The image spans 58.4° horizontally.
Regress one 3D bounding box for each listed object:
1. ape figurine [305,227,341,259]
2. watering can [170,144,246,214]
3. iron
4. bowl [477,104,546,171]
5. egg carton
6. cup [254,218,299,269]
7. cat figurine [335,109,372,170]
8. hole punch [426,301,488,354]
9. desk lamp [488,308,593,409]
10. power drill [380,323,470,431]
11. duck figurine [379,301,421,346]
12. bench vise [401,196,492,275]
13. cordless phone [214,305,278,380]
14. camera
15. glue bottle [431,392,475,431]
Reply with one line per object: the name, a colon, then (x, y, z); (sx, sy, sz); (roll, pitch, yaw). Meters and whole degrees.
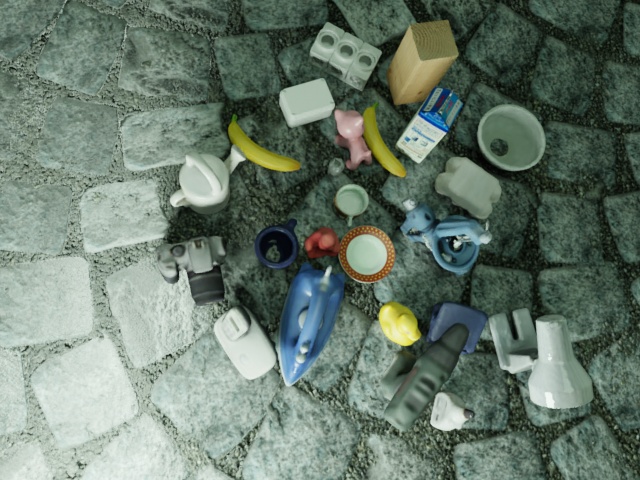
ape figurine: (0.011, 0.004, 1.235); (0.078, 0.092, 0.076); (30, 74, -1)
watering can: (-0.232, -0.132, 1.175); (0.101, 0.194, 0.173); (30, 74, -1)
iron: (-0.020, 0.171, 1.165); (0.118, 0.141, 0.258); (17, 75, -5)
bowl: (0.445, -0.234, 1.369); (0.167, 0.074, 0.167); (2, 77, -9)
egg carton: (0.344, -0.122, 1.329); (0.150, 0.069, 0.107); (34, 74, 0)
cup: (-0.088, 0.011, 1.216); (0.091, 0.095, 0.118); (32, 74, -1)
cat figurine: (0.079, -0.235, 1.288); (0.067, 0.117, 0.128); (-26, 82, -14)
hole punch: (0.296, 0.192, 1.238); (0.108, 0.091, 0.101); (18, 75, -5)
desk lamp: (0.456, 0.239, 1.189); (0.118, 0.213, 0.203); (-11, 79, -11)
power drill: (0.196, 0.268, 1.143); (0.075, 0.208, 0.230); (35, 74, 1)
duck figurine: (0.177, 0.176, 1.225); (0.077, 0.086, 0.104); (-36, 85, -15)
bench vise: (0.262, -0.012, 1.213); (0.207, 0.219, 0.121); (26, 74, -2)
cordless phone: (-0.141, 0.195, 1.118); (0.094, 0.185, 0.147); (-35, 84, -15)
camera: (-0.255, 0.066, 1.173); (0.143, 0.100, 0.137); (-12, 79, -11)
glue bottle: (0.272, 0.349, 1.155); (0.037, 0.173, 0.078); (20, 75, -4)
